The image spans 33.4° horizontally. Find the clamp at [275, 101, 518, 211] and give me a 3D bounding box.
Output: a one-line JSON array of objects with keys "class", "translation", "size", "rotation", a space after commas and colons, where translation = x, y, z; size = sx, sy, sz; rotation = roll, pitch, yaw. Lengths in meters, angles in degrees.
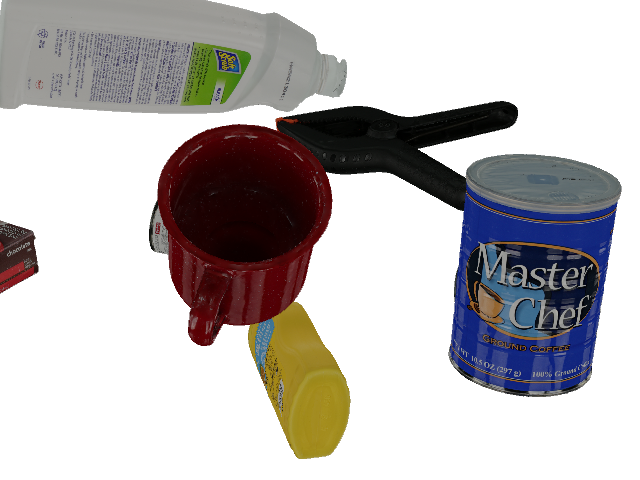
[{"class": "clamp", "translation": [0.065, -0.089, 0.931], "size": [0.210, 0.036, 0.164], "rotation": [12, 36, 24]}]

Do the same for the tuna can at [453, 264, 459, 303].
[{"class": "tuna can", "translation": [0.178, 0.054, 1.160], "size": [0.034, 0.086, 0.086], "rotation": [1, 0, 34]}]

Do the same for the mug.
[{"class": "mug", "translation": [-0.047, 0.006, 0.592], "size": [0.093, 0.117, 0.081], "rotation": [15, -31, 2]}]

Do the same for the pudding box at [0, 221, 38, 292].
[{"class": "pudding box", "translation": [-0.271, 0.013, 0.752], "size": [0.114, 0.039, 0.089], "rotation": [14, 30, 29]}]

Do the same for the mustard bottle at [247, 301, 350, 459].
[{"class": "mustard bottle", "translation": [-0.028, 0.112, 1.003], "size": [0.058, 0.096, 0.192], "rotation": [-5, 27, -17]}]

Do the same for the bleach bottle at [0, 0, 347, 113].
[{"class": "bleach bottle", "translation": [-0.106, -0.132, 0.789], "size": [0.250, 0.068, 0.103], "rotation": [7, -42, -14]}]

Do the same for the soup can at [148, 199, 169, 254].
[{"class": "soup can", "translation": [-0.124, -0.011, 1.142], "size": [0.102, 0.068, 0.068], "rotation": [11, 2, 10]}]

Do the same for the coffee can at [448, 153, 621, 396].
[{"class": "coffee can", "translation": [0.146, 0.022, 0.740], "size": [0.103, 0.140, 0.103], "rotation": [2, 22, -1]}]
